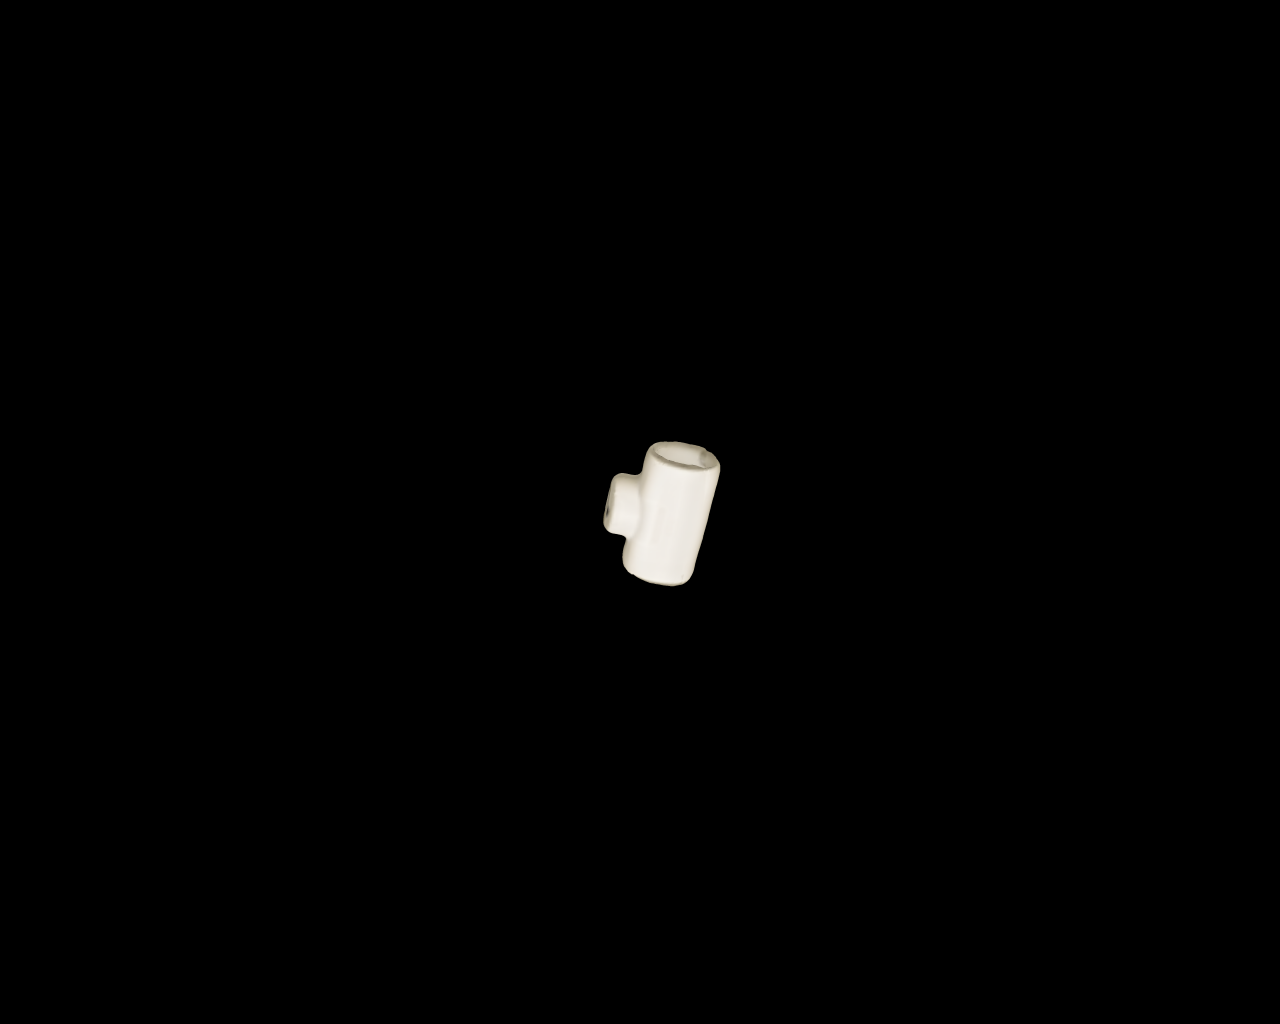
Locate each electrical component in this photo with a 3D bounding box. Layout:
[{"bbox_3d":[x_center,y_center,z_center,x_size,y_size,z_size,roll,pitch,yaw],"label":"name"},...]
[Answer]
[{"bbox_3d":[0.001,-0.003,0.650,0.079,0.077,0.043,11,24,-5],"label":"electrical component"}]
